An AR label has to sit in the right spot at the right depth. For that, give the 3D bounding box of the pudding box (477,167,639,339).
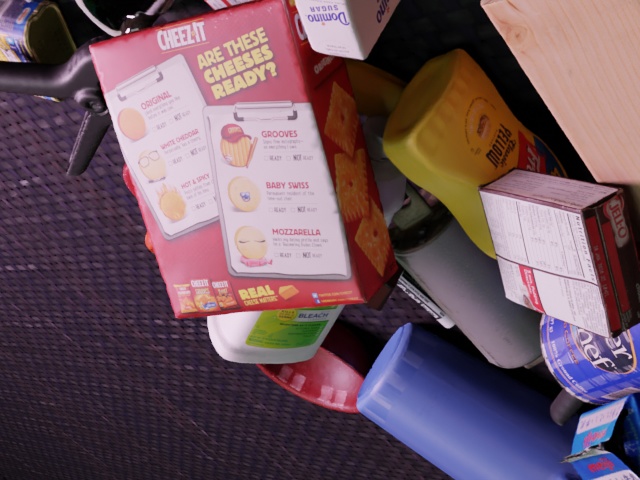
[{"bbox_3d":[0.156,0.006,0.689,0.114,0.039,0.090,20,131,60],"label":"pudding box"}]

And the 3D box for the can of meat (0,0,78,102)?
[{"bbox_3d":[-0.269,-0.174,0.950,0.084,0.057,0.102,15,150,19],"label":"can of meat"}]

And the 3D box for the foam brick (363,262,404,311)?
[{"bbox_3d":[0.052,0.013,0.949,0.051,0.078,0.053,28,150,3],"label":"foam brick"}]

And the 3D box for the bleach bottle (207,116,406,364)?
[{"bbox_3d":[-0.006,0.001,0.851,0.102,0.068,0.251,4,137,-25],"label":"bleach bottle"}]

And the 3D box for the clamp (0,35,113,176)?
[{"bbox_3d":[-0.201,-0.131,0.910,0.210,0.036,0.164,-20,142,32],"label":"clamp"}]

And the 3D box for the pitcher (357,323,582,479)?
[{"bbox_3d":[0.164,0.190,1.106,0.243,0.144,0.149,32,140,0],"label":"pitcher"}]

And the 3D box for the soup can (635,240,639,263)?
[{"bbox_3d":[0.226,-0.007,0.735,0.068,0.102,0.068,22,151,13],"label":"soup can"}]

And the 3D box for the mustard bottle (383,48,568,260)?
[{"bbox_3d":[0.132,-0.041,0.770,0.191,0.096,0.058,43,147,-25],"label":"mustard bottle"}]

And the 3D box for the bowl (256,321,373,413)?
[{"bbox_3d":[0.001,0.131,1.212,0.162,0.055,0.162,22,151,13],"label":"bowl"}]

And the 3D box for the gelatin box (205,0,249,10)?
[{"bbox_3d":[-0.031,-0.172,0.770,0.073,0.030,0.089,41,149,-25],"label":"gelatin box"}]

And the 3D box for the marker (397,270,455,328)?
[{"bbox_3d":[0.088,0.043,1.028,0.121,0.020,0.020,40,150,-21],"label":"marker"}]

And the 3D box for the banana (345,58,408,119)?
[{"bbox_3d":[0.061,-0.091,0.812,0.197,0.037,0.070,34,149,-10],"label":"banana"}]

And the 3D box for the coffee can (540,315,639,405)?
[{"bbox_3d":[0.252,0.065,0.829,0.102,0.102,0.140,33,152,-8],"label":"coffee can"}]

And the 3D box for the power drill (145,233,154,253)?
[{"bbox_3d":[-0.076,0.014,1.087,0.184,0.057,0.188,31,151,-12],"label":"power drill"}]

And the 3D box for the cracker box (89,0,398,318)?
[{"bbox_3d":[-0.051,-0.057,0.760,0.164,0.072,0.214,-7,107,29],"label":"cracker box"}]

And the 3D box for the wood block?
[{"bbox_3d":[0.194,-0.099,0.626,0.091,0.090,0.206,-4,137,45],"label":"wood block"}]

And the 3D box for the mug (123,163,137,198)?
[{"bbox_3d":[-0.115,-0.065,0.965,0.117,0.081,0.093,36,151,-14],"label":"mug"}]

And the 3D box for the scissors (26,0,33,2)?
[{"bbox_3d":[-0.273,-0.277,0.821,0.096,0.016,0.201,25,144,58],"label":"scissors"}]

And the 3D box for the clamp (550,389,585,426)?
[{"bbox_3d":[0.253,0.122,0.975,0.120,0.039,0.171,-15,131,22],"label":"clamp"}]

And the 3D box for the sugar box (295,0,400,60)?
[{"bbox_3d":[0.007,-0.201,0.622,0.048,0.093,0.176,15,149,25],"label":"sugar box"}]
